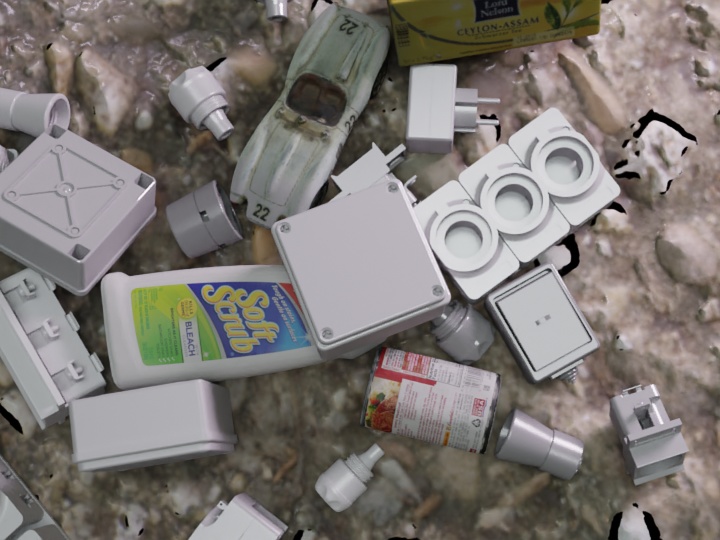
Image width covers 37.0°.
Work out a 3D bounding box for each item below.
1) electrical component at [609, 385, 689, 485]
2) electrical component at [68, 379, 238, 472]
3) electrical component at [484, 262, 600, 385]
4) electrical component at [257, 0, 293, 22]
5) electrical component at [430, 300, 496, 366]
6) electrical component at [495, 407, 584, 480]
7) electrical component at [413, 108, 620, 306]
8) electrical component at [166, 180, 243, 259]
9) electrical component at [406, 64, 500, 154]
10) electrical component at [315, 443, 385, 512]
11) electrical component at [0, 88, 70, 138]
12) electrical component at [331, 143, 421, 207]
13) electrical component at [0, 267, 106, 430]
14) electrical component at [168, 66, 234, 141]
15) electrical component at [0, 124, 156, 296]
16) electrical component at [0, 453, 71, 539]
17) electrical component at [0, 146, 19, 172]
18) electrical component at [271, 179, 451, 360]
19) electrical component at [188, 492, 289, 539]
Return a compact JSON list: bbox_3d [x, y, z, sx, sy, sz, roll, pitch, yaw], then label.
[{"bbox_3d":[0.226,0.128,0.850,0.042,0.081,0.063,-17,59,2],"label":"electrical component"},{"bbox_3d":[-0.163,0.125,0.859,0.109,0.108,0.056,-10,79,3],"label":"electrical component"},{"bbox_3d":[0.150,0.049,0.869,0.062,0.061,0.096,-29,81,0],"label":"electrical component"},{"bbox_3d":[-0.074,-0.248,0.935,0.043,0.043,0.062,-4,84,4],"label":"electrical component"},{"bbox_3d":[0.077,0.045,0.879,0.062,0.043,0.043,40,87,-8],"label":"electrical component"},{"bbox_3d":[0.147,0.143,0.868,0.065,0.044,0.044,22,85,2],"label":"electrical component"},{"bbox_3d":[0.125,-0.051,0.884,0.150,0.061,0.089,-36,81,-1],"label":"electrical component"},{"bbox_3d":[-0.132,-0.041,0.907,0.047,0.055,0.055,-25,81,4],"label":"electrical component"},{"bbox_3d":[0.079,-0.135,0.906,0.077,0.047,0.065,3,83,5],"label":"electrical component"},{"bbox_3d":[-0.006,0.166,0.879,0.061,0.035,0.035,-43,82,-5],"label":"electrical component"},{"bbox_3d":[-0.293,-0.137,0.938,0.065,0.044,0.044,12,83,11],"label":"electrical component"},{"bbox_3d":[0.014,-0.065,0.905,0.081,0.042,0.063,-38,83,-1],"label":"electrical component"},{"bbox_3d":[-0.266,0.062,0.896,0.063,0.078,0.121,-29,81,-22],"label":"electrical component"},{"bbox_3d":[-0.133,-0.140,0.925,0.043,0.043,0.062,-37,83,-1],"label":"electrical component"},{"bbox_3d":[-0.243,-0.051,0.892,0.109,0.056,0.108,29,55,7],"label":"electrical component"},{"bbox_3d":[-0.302,0.240,0.878,0.105,0.060,0.186,-42,82,-2],"label":"electrical component"},{"bbox_3d":[-0.350,-0.067,0.929,0.100,0.048,0.099,3,82,6],"label":"electrical component"},{"bbox_3d":[0.000,0.000,0.838,0.109,0.056,0.108,-21,75,-6],"label":"electrical component"},{"bbox_3d":[-0.109,0.229,0.870,0.056,0.050,0.089,36,86,8],"label":"electrical component"}]
